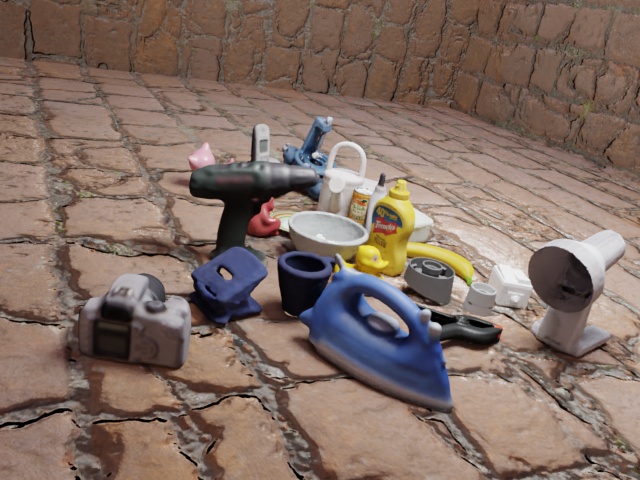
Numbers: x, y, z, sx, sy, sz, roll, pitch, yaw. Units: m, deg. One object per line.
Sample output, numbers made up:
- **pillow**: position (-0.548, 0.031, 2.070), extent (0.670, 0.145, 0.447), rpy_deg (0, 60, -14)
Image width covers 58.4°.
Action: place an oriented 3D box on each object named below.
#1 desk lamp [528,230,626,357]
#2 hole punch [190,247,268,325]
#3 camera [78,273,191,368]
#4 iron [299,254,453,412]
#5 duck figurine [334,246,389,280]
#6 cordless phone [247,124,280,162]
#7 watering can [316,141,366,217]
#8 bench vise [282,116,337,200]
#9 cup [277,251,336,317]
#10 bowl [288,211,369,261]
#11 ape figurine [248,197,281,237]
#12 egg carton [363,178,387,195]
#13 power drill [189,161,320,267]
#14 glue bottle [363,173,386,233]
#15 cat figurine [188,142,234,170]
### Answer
- **desk lamp**: position (0.448, 0.088, 1.003), extent (0.204, 0.213, 0.117), rpy_deg (-9, 30, -40)
- **hole punch**: position (-0.148, 0.070, 0.922), extent (0.101, 0.091, 0.108), rpy_deg (-9, 30, -40)
- **camera**: position (-0.245, 0.095, 0.802), extent (0.143, 0.101, 0.137), rpy_deg (10, 23, -4)
- **iron**: position (0.098, 0.127, 0.838), extent (0.257, 0.141, 0.119), rpy_deg (26, 27, 32)
- **duck figurine**: position (0.081, 0.050, 1.085), extent (0.104, 0.086, 0.078), rpy_deg (17, 23, 12)
- **cordless phone**: position (-0.131, -0.204, 1.454), extent (0.094, 0.185, 0.148), rpy_deg (22, 25, 24)
- **watering can**: position (0.056, -0.138, 1.376), extent (0.101, 0.194, 0.172), rpy_deg (6, 23, -12)
- **bench vise**: position (-0.038, -0.235, 1.528), extent (0.206, 0.220, 0.122), rpy_deg (23, 25, 27)
- **cup**: position (-0.023, 0.075, 0.963), extent (0.091, 0.095, 0.118), rpy_deg (29, 28, 36)
- **bowl**: position (0.011, 0.004, 1.174), extent (0.167, 0.075, 0.167), rpy_deg (10, 23, -4)
- **ape figurine**: position (-0.121, -0.057, 1.234), extent (0.076, 0.092, 0.077), rpy_deg (-3, 27, -31)
- **egg carton**: position (0.112, -0.121, 1.525), extent (0.107, 0.069, 0.151), rpy_deg (19, 24, 18)
- **power drill**: position (-0.129, -0.051, 1.064), extent (0.230, 0.208, 0.075), rpy_deg (8, 23, -7)
- **glue bottle**: position (0.121, -0.066, 1.264), extent (0.037, 0.173, 0.078), rpy_deg (9, 23, -6)
- **cat figurine**: position (-0.272, -0.181, 1.422), extent (0.128, 0.118, 0.067), rpy_deg (-1, 26, -28)
